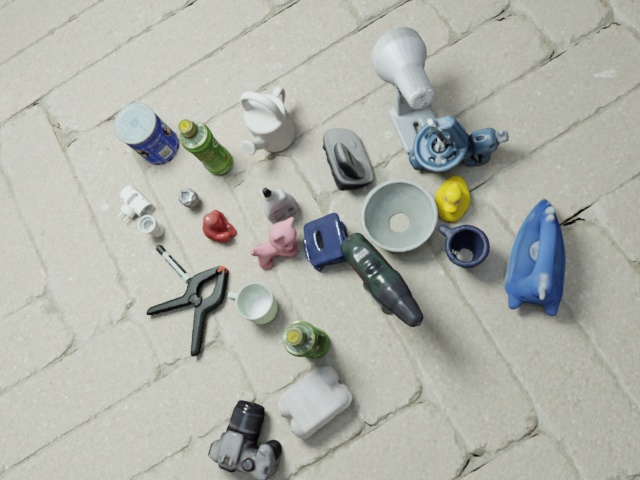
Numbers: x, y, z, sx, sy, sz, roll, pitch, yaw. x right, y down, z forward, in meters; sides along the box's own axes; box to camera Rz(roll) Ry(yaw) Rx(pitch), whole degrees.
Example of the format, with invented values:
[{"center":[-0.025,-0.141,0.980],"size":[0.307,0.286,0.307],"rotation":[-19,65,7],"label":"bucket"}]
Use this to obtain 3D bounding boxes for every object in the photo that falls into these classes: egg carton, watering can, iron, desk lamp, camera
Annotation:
[{"center":[-0.013,0.342,1.216],"size":[0.150,0.069,0.107],"rotation":[-39,74,-1],"label":"egg carton"},{"center":[-0.125,-0.276,1.315],"size":[0.100,0.194,0.173],"rotation":[-1,77,10],"label":"watering can"},{"center":[0.456,0.019,1.176],"size":[0.118,0.141,0.258],"rotation":[8,78,12],"label":"iron"},{"center":[0.201,-0.330,1.263],"size":[0.118,0.214,0.203],"rotation":[-22,74,4],"label":"desk lamp"},{"center":[-0.151,0.417,1.205],"size":[0.143,0.101,0.137],"rotation":[14,80,13],"label":"camera"}]

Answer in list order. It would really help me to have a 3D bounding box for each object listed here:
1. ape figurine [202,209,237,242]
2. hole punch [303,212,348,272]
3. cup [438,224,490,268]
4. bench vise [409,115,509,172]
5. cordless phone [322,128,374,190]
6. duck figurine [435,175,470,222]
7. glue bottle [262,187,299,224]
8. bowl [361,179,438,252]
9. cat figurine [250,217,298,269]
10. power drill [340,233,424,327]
[{"center":[-0.243,-0.036,1.332],"size":[0.076,0.092,0.078],"rotation":[-7,76,8],"label":"ape figurine"},{"center":[0.012,0.005,1.280],"size":[0.101,0.091,0.108],"rotation":[-14,75,6],"label":"hole punch"},{"center":[0.301,0.014,1.227],"size":[0.117,0.095,0.092],"rotation":[37,85,16],"label":"cup"},{"center":[0.290,-0.226,1.221],"size":[0.207,0.220,0.121],"rotation":[-25,74,3],"label":"bench vise"},{"center":[0.054,-0.198,1.272],"size":[0.094,0.185,0.147],"rotation":[-23,74,4],"label":"cordless phone"},{"center":[0.293,-0.098,1.260],"size":[0.077,0.086,0.104],"rotation":[12,79,12],"label":"duck figurine"},{"center":[-0.100,-0.086,1.277],"size":[0.078,0.173,0.037],"rotation":[-30,74,2],"label":"glue bottle"},{"center":[0.177,-0.047,1.273],"size":[0.167,0.075,0.167],"rotation":[-2,77,9],"label":"bowl"},{"center":[-0.100,0.005,1.285],"size":[0.128,0.118,0.067],"rotation":[-29,74,2],"label":"cat figurine"},{"center":[0.133,0.092,1.178],"size":[0.075,0.208,0.229],"rotation":[-39,74,-1],"label":"power drill"}]
